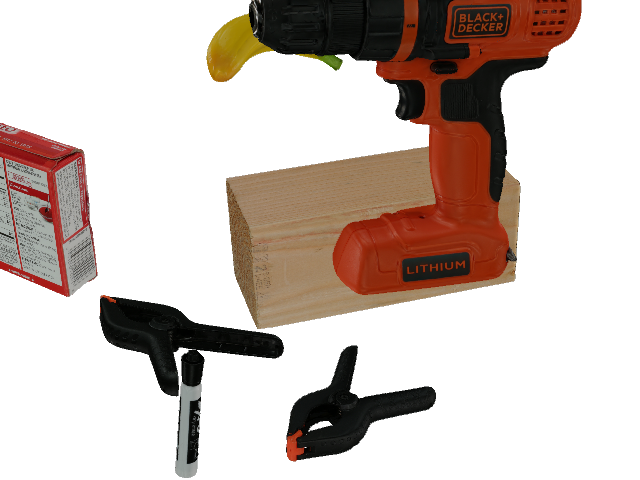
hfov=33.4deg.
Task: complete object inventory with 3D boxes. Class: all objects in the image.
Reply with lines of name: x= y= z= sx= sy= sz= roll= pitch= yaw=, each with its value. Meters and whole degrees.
clamp: x=0.021 y=0.166 z=1.099 sx=0.171 sy=0.039 sz=0.120 roll=-21 pitch=32 yaw=-34
clamp: x=-0.166 y=0.103 z=1.119 sx=0.210 sy=0.036 sz=0.164 roll=17 pitch=19 yaw=29
banana: x=-0.051 y=-0.181 z=0.978 sx=0.070 sy=0.037 sz=0.197 roll=41 pitch=32 yaw=19
wood block: x=0.039 y=-0.007 z=0.825 sx=0.206 sy=0.090 sz=0.091 roll=-10 pitch=29 yaw=-13
gelatin box: x=-0.169 y=-0.020 z=0.619 sx=0.073 sy=0.089 sz=0.030 roll=19 pitch=37 yaw=25
power drill: x=0.049 y=-0.063 z=0.600 sx=0.184 sy=0.188 sz=0.057 roll=-5 pitch=30 yaw=-14
marker: x=-0.109 y=0.144 z=0.887 sx=0.020 sy=0.121 sz=0.020 roll=5 pitch=26 yaw=-3
